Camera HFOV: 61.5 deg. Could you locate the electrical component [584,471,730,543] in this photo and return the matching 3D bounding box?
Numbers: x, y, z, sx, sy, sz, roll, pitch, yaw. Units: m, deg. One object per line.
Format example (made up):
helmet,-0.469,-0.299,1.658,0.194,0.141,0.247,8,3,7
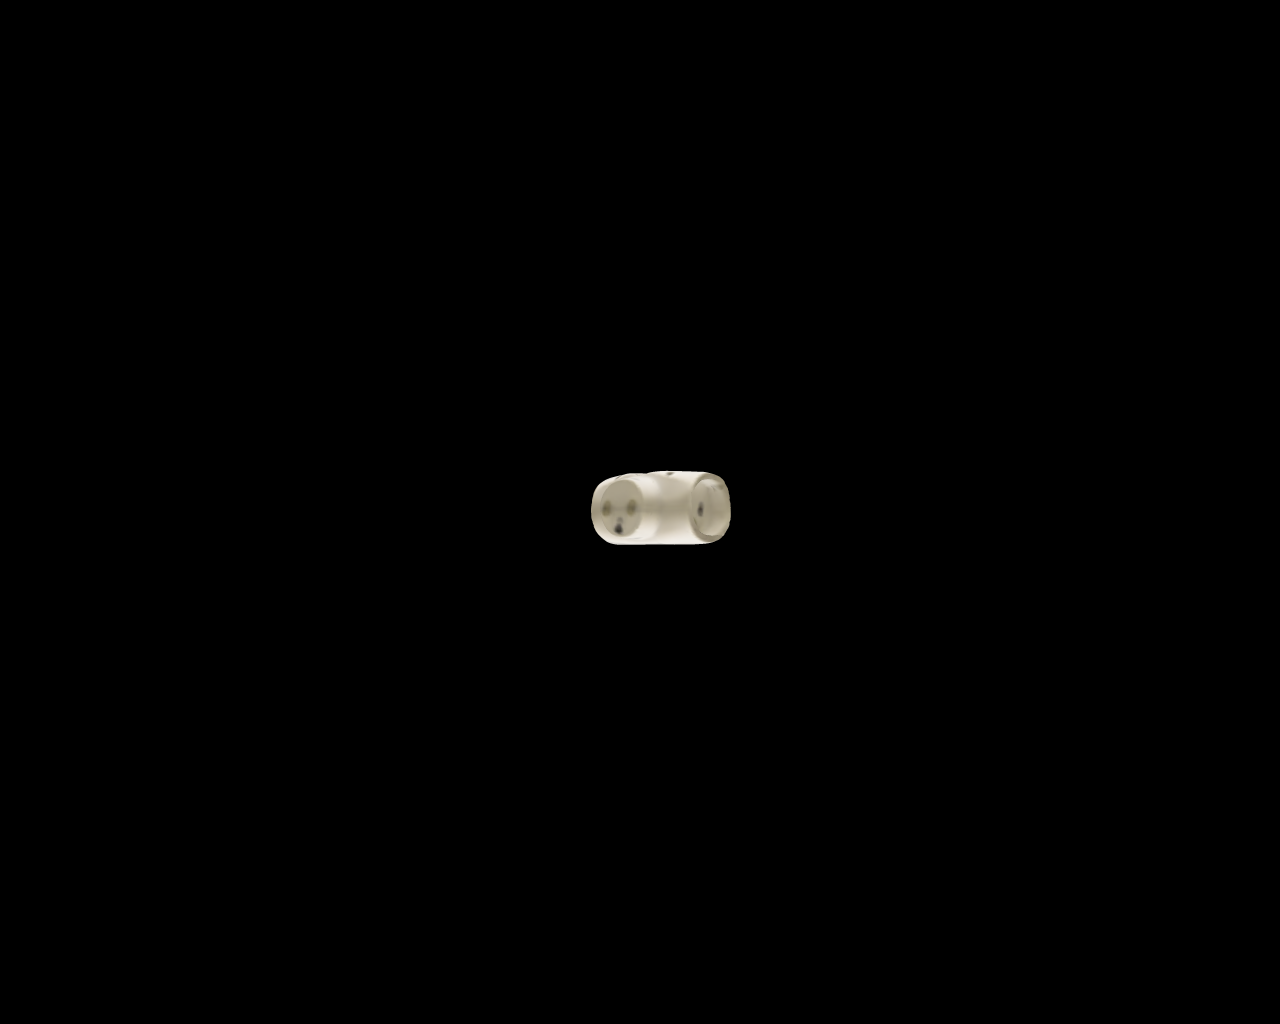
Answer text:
electrical component,0.001,-0.003,0.650,0.077,0.043,0.079,-2,-2,40
